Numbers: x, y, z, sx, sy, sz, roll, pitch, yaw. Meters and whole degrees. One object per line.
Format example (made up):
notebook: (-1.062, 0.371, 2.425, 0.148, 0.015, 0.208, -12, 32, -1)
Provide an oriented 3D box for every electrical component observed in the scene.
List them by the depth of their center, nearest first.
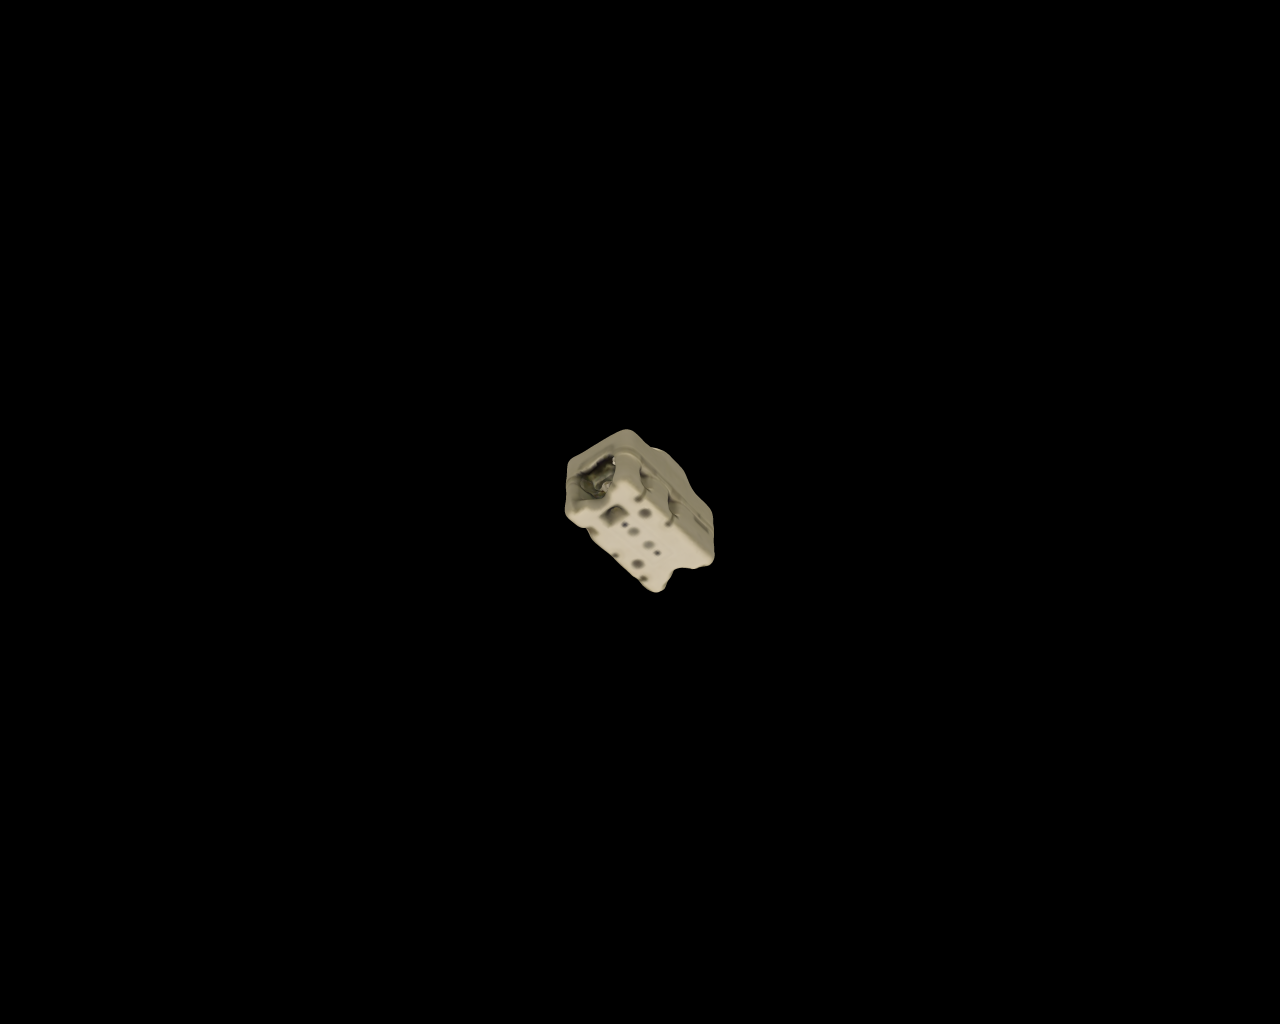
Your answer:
electrical component: (0.001, -0.003, 0.650, 0.050, 0.056, 0.089, -30, -54, 24)
